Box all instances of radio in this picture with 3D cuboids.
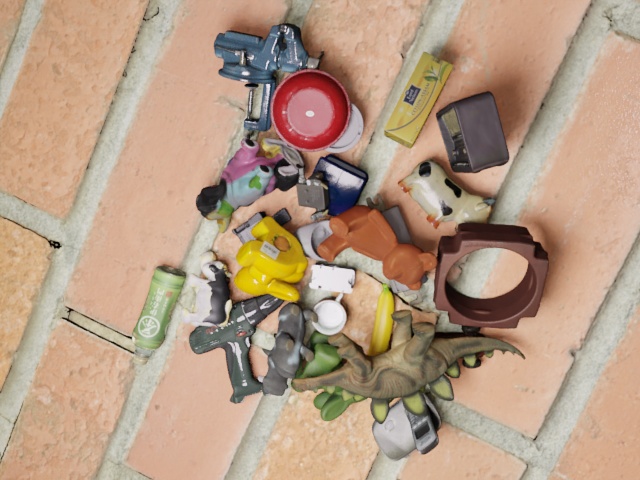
[{"bbox_3d":[0.281,-0.195,1.009,0.073,0.229,0.131,-17,96,8],"label":"radio"}]

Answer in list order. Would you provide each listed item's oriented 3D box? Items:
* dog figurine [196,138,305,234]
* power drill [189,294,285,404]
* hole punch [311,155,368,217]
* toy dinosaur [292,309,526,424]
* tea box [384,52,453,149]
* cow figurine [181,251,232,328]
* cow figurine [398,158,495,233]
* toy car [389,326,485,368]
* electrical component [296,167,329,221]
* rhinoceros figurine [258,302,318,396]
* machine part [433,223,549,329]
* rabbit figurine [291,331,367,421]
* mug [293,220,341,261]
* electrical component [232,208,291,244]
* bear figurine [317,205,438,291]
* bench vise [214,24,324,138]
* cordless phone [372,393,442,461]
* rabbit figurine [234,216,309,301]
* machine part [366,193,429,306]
[{"bbox_3d":[-0.155,-0.109,1.130,0.219,0.191,0.108,-44,68,36],"label":"dog figurine"},{"bbox_3d":[-0.155,0.235,1.160,0.232,0.086,0.207,-19,96,5],"label":"power drill"},{"bbox_3d":[0.031,-0.108,1.114,0.142,0.092,0.115,26,100,1],"label":"hole punch"},{"bbox_3d":[0.179,0.240,1.050,0.472,0.105,0.198,-14,110,-3],"label":"toy dinosaur"},{"bbox_3d":[0.195,-0.276,1.078,0.068,0.098,0.169,28,98,4],"label":"tea box"},{"bbox_3d":[-0.226,0.102,1.139,0.098,0.068,0.167,1,67,16],"label":"cow figurine"},{"bbox_3d":[0.264,-0.082,1.092,0.127,0.085,0.195,-42,87,14],"label":"cow figurine"},{"bbox_3d":[0.247,0.221,1.126,0.202,0.053,0.089,0,97,5],"label":"toy car"},{"bbox_3d":[-0.013,-0.090,1.074,0.078,0.045,0.102,13,124,18],"label":"electrical component"},{"bbox_3d":[-0.070,0.215,1.082,0.112,0.073,0.190,-12,59,47],"label":"rhinoceros figurine"},{"bbox_3d":[0.329,0.069,1.055,0.202,0.087,0.200,4,119,8],"label":"machine part"},{"bbox_3d":[0.037,0.297,1.124,0.170,0.121,0.159,26,89,-10],"label":"rabbit figurine"},{"bbox_3d":[-0.002,-0.003,1.118,0.109,0.107,0.080,-18,100,-32],"label":"mug"},{"bbox_3d":[-0.120,-0.023,1.156,0.119,0.048,0.075,-29,91,9],"label":"electrical component"},{"bbox_3d":[0.112,0.027,1.024,0.196,0.132,0.120,46,142,14],"label":"bear figurine"},{"bbox_3d":[-0.114,-0.324,1.107,0.224,0.129,0.240,9,115,-3],"label":"bench vise"},{"bbox_3d":[0.180,0.397,1.077,0.146,0.184,0.088,-39,93,7],"label":"cordless phone"},{"bbox_3d":[-0.106,0.056,1.105,0.162,0.122,0.173,29,131,-19],"label":"rabbit figurine"},{"bbox_3d":[0.158,0.019,1.110,0.079,0.079,0.243,-23,90,8],"label":"machine part"}]
